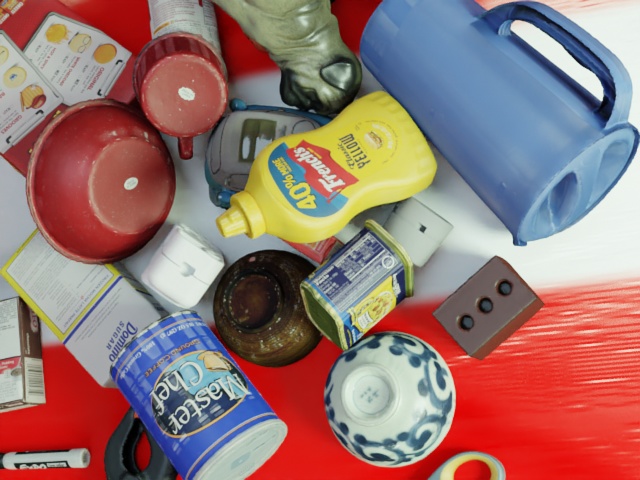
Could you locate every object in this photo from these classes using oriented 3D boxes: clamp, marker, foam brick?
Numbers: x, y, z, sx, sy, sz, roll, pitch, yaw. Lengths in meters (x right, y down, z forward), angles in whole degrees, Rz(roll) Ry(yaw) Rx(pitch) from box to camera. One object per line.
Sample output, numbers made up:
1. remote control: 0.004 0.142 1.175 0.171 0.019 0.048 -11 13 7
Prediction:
1. clamp: -0.180 0.240 1.017 0.120 0.039 0.171 -10 72 13
2. marker: -0.287 0.221 1.072 0.121 0.020 0.020 -6 77 20
3. foam brick: 0.146 0.059 0.921 0.078 0.051 0.053 -44 68 7

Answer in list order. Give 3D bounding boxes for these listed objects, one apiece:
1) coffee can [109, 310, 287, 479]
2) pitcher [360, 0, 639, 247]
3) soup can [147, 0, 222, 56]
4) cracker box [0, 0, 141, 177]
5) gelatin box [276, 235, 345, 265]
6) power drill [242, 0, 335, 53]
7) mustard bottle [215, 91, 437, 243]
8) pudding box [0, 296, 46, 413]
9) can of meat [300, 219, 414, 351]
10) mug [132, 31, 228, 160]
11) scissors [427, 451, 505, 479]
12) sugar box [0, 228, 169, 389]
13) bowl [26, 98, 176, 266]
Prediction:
1. coffee can: -0.112 0.149 0.974 0.103 0.102 0.140 -44 67 7
2. pitcher: 0.149 -0.127 0.915 0.149 0.145 0.243 -42 65 2
3. soup can: -0.139 -0.224 1.081 0.069 0.068 0.102 -15 75 18
4. cracker box: -0.282 -0.152 1.108 0.214 0.072 0.164 37 81 23
5. gelatin box: -0.006 0.001 0.971 0.073 0.089 0.030 33 89 23
6. power drill: -0.044 -0.305 1.046 0.184 0.057 0.188 -42 82 1
7. mustard bottle: -0.002 -0.051 0.916 0.191 0.058 0.096 -27 73 -16
8. pudding box: -0.334 0.121 1.101 0.090 0.039 0.113 -14 73 19
9. can of meat: 0.032 0.043 0.929 0.084 0.102 0.057 -41 68 -12
10. mug: -0.130 -0.133 1.011 0.093 0.081 0.117 -2 110 -10
11. scissors: 0.075 0.216 0.935 0.202 0.016 0.096 14 83 23
12. sugar box: -0.233 0.058 1.072 0.176 0.048 0.093 43 94 20
13. bowl: -0.193 -0.053 1.012 0.055 0.161 0.162 9 82 48
